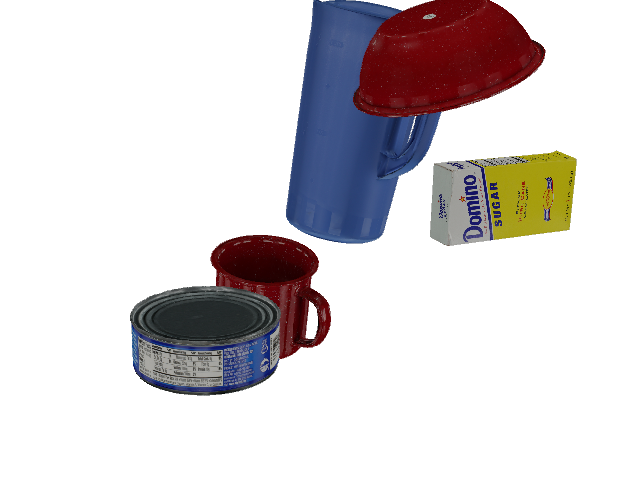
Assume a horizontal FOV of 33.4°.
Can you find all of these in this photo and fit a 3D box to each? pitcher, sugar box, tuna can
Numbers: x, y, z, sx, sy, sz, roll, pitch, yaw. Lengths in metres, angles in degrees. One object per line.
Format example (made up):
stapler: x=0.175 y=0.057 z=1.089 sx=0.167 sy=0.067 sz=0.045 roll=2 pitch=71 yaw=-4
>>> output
pitcher: x=0.043 y=-0.121 z=1.108 sx=0.145 sy=0.243 sz=0.149 roll=11 pitch=16 yaw=-1
sugar box: x=0.216 y=-0.050 z=1.258 sx=0.176 sy=0.093 sz=0.048 roll=-9 pitch=20 yaw=-26
tuna can: x=-0.066 y=0.056 z=0.613 sx=0.086 sy=0.034 sz=0.086 roll=1 pitch=18 yaw=0

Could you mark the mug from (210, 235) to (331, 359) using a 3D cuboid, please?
mug: x=-0.041 y=0.055 z=0.926 sx=0.117 sy=0.081 sz=0.093 roll=20 pitch=30 yaw=28

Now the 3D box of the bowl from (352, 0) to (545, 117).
bowl: x=0.097 y=-0.158 z=0.870 sx=0.162 sy=0.055 sz=0.162 roll=-15 pitch=25 yaw=7
